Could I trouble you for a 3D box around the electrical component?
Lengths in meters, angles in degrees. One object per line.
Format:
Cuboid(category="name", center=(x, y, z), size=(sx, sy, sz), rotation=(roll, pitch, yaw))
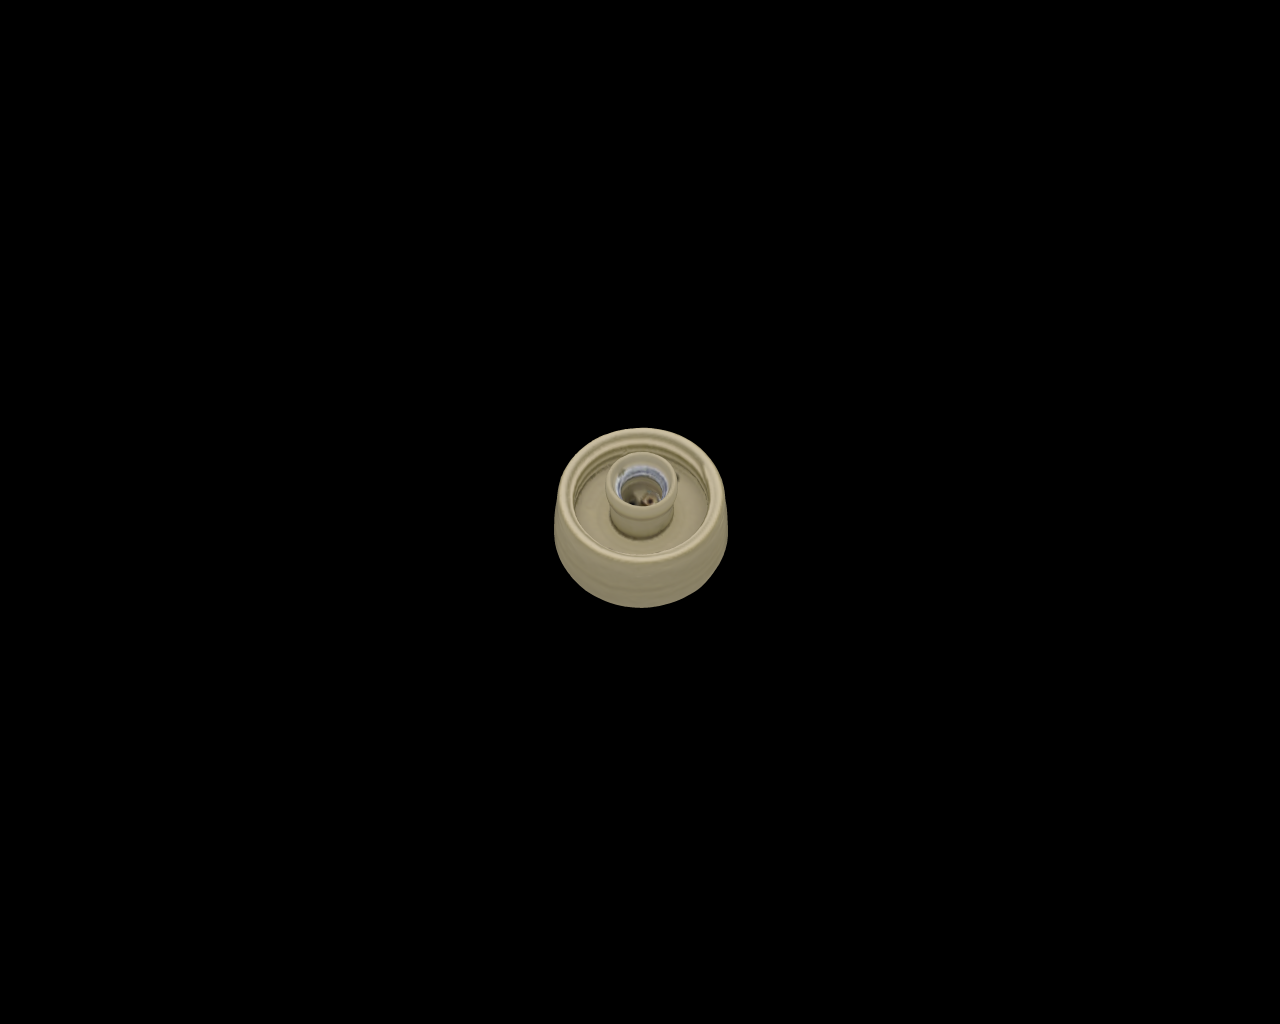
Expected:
Cuboid(category="electrical component", center=(0.001, -0.003, 0.650), size=(0.108, 0.108, 0.060), rotation=(0, -34, 0))
